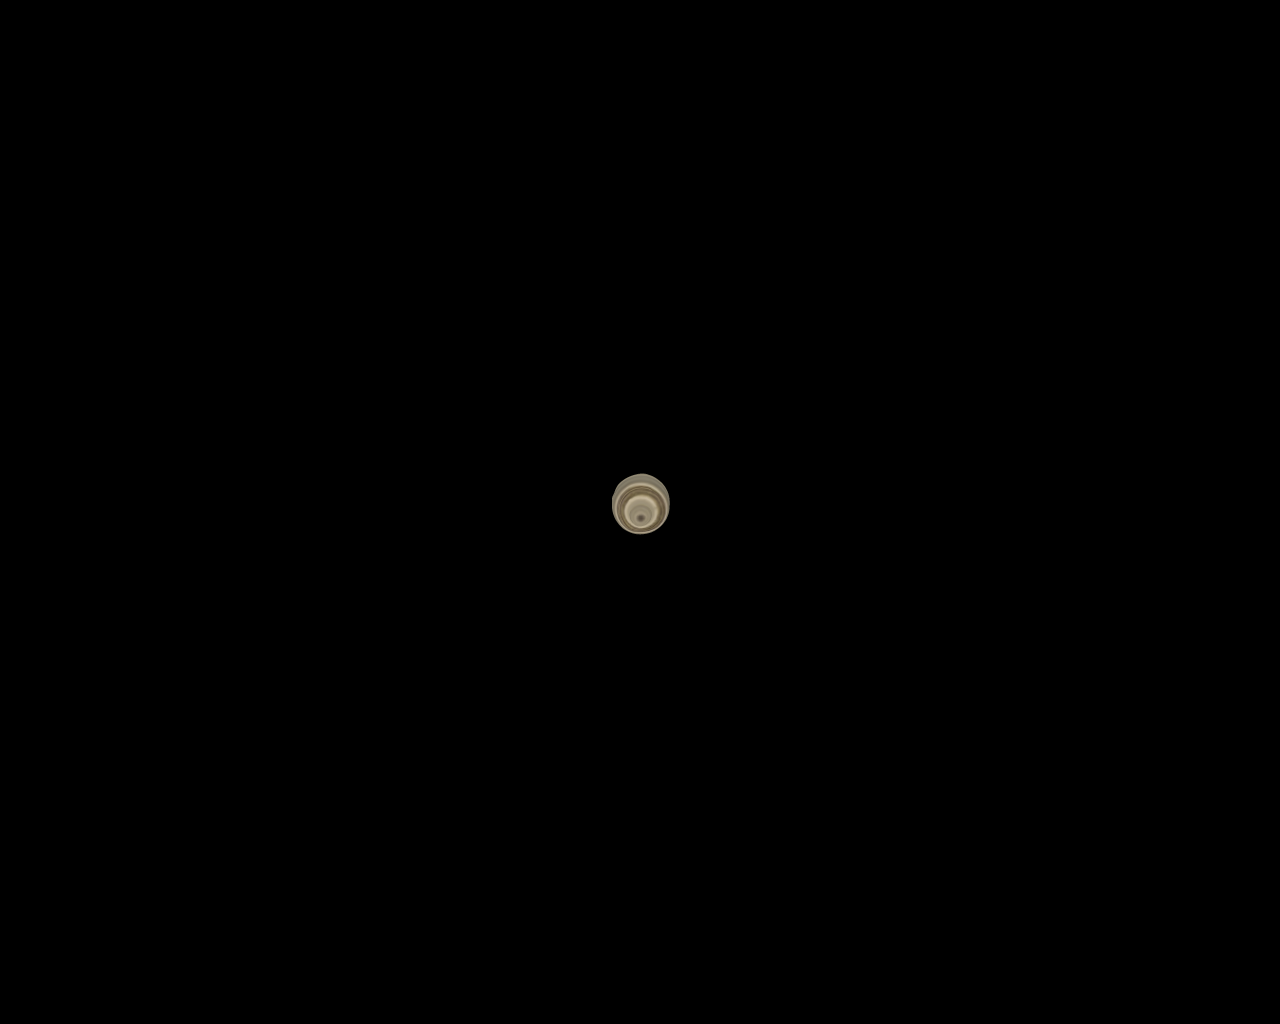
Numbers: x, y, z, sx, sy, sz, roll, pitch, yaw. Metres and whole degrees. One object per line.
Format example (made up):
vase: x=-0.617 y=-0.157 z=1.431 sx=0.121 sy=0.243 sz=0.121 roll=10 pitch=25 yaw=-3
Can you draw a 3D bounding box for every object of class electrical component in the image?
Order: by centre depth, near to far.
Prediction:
electrical component: x=0.001 y=-0.003 z=0.650 sx=0.035 sy=0.035 sz=0.061 roll=0 pitch=12 yaw=0
